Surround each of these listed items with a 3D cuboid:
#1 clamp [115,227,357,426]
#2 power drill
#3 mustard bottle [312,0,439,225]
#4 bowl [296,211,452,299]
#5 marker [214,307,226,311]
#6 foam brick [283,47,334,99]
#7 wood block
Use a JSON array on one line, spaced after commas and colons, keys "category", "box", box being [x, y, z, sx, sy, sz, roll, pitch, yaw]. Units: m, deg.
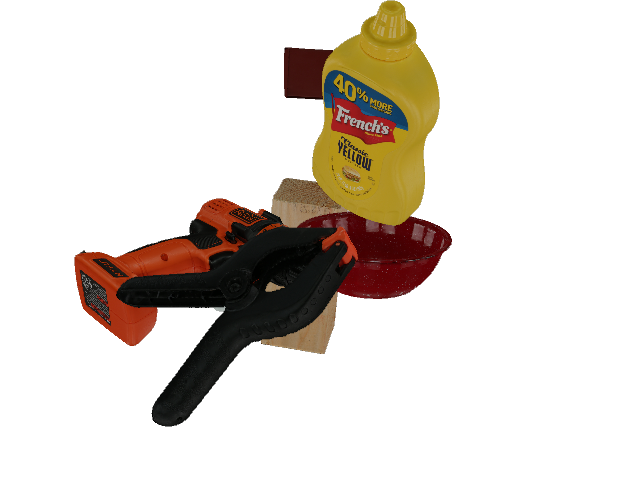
[{"category": "clamp", "box": [-0.053, 0.049, 0.706, 0.171, 0.120, 0.039, -23, -32, 11]}, {"category": "power drill", "box": [-0.102, 0.028, 0.925, 0.187, 0.057, 0.185, -20, 29, -33]}, {"category": "mustard bottle", "box": [0.044, -0.103, 0.828, 0.096, 0.192, 0.058, 34, 54, 22]}, {"category": "bowl", "box": [0.053, 0.019, 1.096, 0.162, 0.055, 0.162, 1, 18, -1]}, {"category": "marker", "box": [-0.115, 0.027, 1.207, 0.020, 0.121, 0.020, 0, 33, 0]}, {"category": "foam brick", "box": [0.002, -0.171, 1.101, 0.078, 0.051, 0.053, 2, 10, -5]}, {"category": "wood block", "box": [-0.021, 0.033, 1.410, 0.090, 0.206, 0.090, 9, 23, 6]}]
